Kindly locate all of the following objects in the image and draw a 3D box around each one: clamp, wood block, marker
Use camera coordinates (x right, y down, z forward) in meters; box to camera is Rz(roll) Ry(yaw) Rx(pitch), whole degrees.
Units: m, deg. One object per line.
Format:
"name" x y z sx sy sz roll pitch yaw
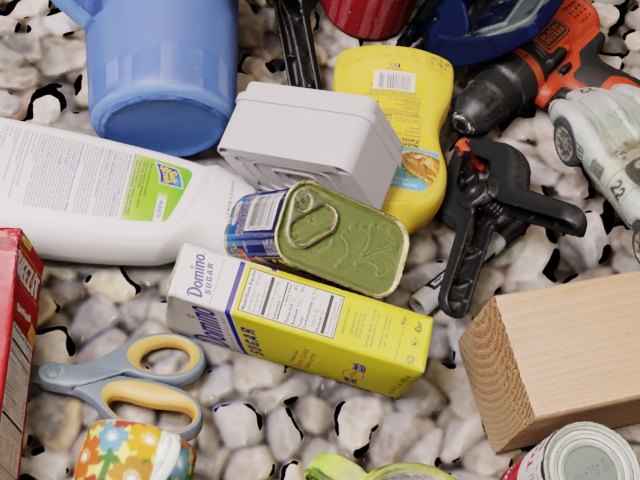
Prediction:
"clamp" -0.034 -0.211 0.854 0.036 0.164 0.210 -13 53 19
"wood block" 0.217 0.080 0.768 0.205 0.090 0.091 -9 65 -15
"clamp" 0.136 -0.027 0.794 0.039 0.120 0.171 46 29 -34
"marker" 0.116 0.017 0.821 0.121 0.020 0.020 -37 75 -25

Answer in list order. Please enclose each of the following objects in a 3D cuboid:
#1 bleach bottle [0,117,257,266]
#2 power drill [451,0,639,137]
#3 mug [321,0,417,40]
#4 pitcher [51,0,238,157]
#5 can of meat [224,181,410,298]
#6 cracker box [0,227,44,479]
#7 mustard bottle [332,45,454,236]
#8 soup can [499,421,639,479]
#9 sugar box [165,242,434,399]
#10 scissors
"bleach bottle" -0.147 -0.021 0.768 0.250 0.068 0.102 12 62 -7
"power drill" 0.222 -0.103 0.880 0.188 0.057 0.184 41 63 11
"mug" 0.057 -0.226 0.899 0.117 0.082 0.093 -16 67 -18
"pitcher" -0.132 -0.193 0.821 0.149 0.145 0.243 -9 66 10
"can of meat" -0.005 0.001 0.734 0.102 0.084 0.057 22 78 -29
"cracker box" -0.271 0.098 0.667 0.164 0.072 0.213 0 64 -1
"mustard bottle" 0.050 -0.059 0.825 0.096 0.058 0.191 7 62 0
"soup can" 0.161 0.166 0.706 0.068 0.102 0.068 4 63 -8
"sugar box" -0.017 0.058 0.732 0.176 0.093 0.048 14 69 -2
"scissors" -0.167 0.083 0.735 0.202 0.016 0.096 19 45 12
